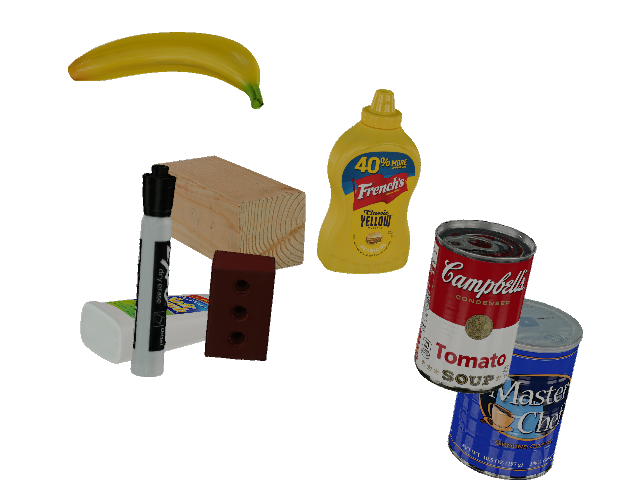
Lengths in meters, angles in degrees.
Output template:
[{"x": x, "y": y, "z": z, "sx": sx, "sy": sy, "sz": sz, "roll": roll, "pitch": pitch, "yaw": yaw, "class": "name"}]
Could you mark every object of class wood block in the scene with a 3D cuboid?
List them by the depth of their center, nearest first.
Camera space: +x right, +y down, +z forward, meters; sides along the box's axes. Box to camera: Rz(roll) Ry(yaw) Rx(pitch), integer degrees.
[{"x": -0.113, "y": -0.034, "z": 1.289, "sx": 0.090, "sy": 0.090, "sz": 0.206, "roll": -11, "pitch": 22, "yaw": -34, "class": "wood block"}]

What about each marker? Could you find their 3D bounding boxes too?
[{"x": -0.095, "y": 0.017, "z": 0.606, "sx": 0.020, "sy": 0.121, "sz": 0.020, "roll": 5, "pitch": 10, "yaw": -1, "class": "marker"}]

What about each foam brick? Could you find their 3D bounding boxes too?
[{"x": -0.066, "y": 0.053, "z": 0.885, "sx": 0.053, "sy": 0.078, "sz": 0.051, "roll": 5, "pitch": 13, "yaw": -3, "class": "foam brick"}]

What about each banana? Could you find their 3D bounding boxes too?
[{"x": -0.136, "y": -0.165, "z": 0.986, "sx": 0.198, "sy": 0.037, "sz": 0.069, "roll": 9, "pitch": 45, "yaw": 18, "class": "banana"}]

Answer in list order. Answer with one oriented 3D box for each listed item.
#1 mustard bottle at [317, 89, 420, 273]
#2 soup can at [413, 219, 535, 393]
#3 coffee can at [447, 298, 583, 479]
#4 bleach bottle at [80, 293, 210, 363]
[{"x": 0.054, "y": -0.061, "z": 1.100, "sx": 0.096, "sy": 0.192, "sz": 0.058, "roll": 0, "pitch": 24, "yaw": -16, "class": "mustard bottle"}, {"x": 0.104, "y": 0.045, "z": 0.732, "sx": 0.068, "sy": 0.102, "sz": 0.068, "roll": 6, "pitch": 22, "yaw": -3, "class": "soup can"}, {"x": 0.181, "y": 0.137, "z": 1.003, "sx": 0.103, "sy": 0.140, "sz": 0.103, "roll": 6, "pitch": 21, "yaw": -3, "class": "coffee can"}, {"x": -0.198, "y": 0.108, "z": 1.477, "sx": 0.250, "sy": 0.068, "sz": 0.103, "roll": -9, "pitch": 24, "yaw": -43, "class": "bleach bottle"}]
